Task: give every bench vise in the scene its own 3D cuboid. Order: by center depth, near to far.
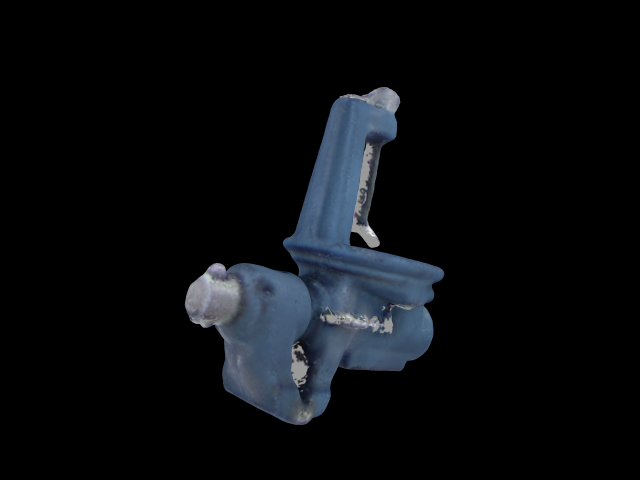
[{"bbox_3d":[0.014,0.002,0.394,0.121,0.220,0.208,5,10,28],"label":"bench vise"}]
